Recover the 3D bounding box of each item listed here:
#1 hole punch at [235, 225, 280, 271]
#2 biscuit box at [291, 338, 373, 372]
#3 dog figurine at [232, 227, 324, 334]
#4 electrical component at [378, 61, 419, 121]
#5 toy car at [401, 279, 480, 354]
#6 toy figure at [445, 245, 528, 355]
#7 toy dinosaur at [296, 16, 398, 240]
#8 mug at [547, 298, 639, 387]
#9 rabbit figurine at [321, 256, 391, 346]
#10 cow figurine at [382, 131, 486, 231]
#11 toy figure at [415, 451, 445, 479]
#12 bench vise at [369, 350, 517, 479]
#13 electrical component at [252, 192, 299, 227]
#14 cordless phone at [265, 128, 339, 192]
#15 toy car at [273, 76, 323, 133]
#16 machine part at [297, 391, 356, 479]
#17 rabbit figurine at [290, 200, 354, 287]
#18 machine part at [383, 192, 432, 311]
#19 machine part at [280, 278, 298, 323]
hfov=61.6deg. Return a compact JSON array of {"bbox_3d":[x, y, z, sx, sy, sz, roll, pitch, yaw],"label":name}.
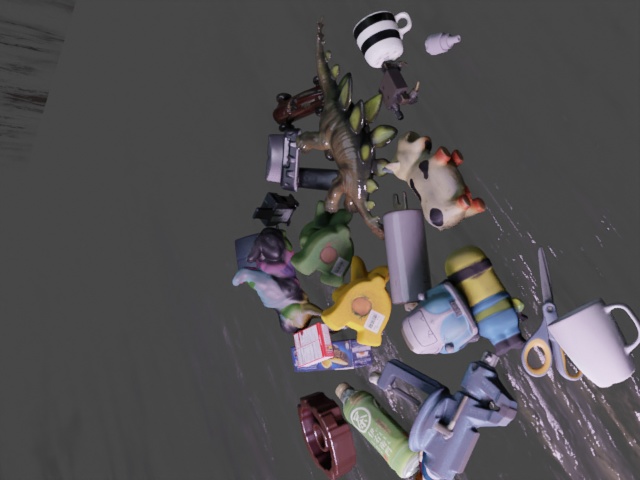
[{"bbox_3d":[-0.145,0.039,1.331,0.116,0.092,0.142,-22,71,43],"label":"hole punch"},{"bbox_3d":[0.021,0.250,1.164,0.203,0.063,0.059,-19,74,46],"label":"biscuit box"},{"bbox_3d":[-0.069,0.095,1.180,0.191,0.219,0.108,-60,3,-6],"label":"dog figurine"},{"bbox_3d":[0.150,-0.291,1.028,0.078,0.045,0.102,101,149,-58],"label":"electrical component"},{"bbox_3d":[0.185,0.139,0.883,0.161,0.103,0.109,101,147,-68],"label":"toy car"},{"bbox_3d":[0.269,0.092,0.866,0.089,0.082,0.180,99,152,-60],"label":"toy figure"},{"bbox_3d":[0.051,-0.220,1.087,0.198,0.105,0.471,-36,72,44],"label":"toy dinosaur"},{"bbox_3d":[0.392,0.140,0.742,0.109,0.081,0.107,-36,75,33],"label":"mug"},{"bbox_3d":[0.071,0.115,1.058,0.173,0.122,0.162,120,167,-82],"label":"rabbit figurine"},{"bbox_3d":[0.193,-0.108,0.955,0.127,0.085,0.195,-36,65,36],"label":"cow figurine"},{"bbox_3d":[0.202,0.420,0.965,0.064,0.058,0.154,23,107,39],"label":"toy figure"},{"bbox_3d":[0.194,0.263,0.906,0.241,0.128,0.223,23,95,35],"label":"bench vise"},{"bbox_3d":[-0.115,-0.070,1.270,0.048,0.119,0.074,50,128,35],"label":"electrical component"},{"bbox_3d":[-0.028,-0.179,1.217,0.184,0.088,0.146,10,99,37],"label":"cordless phone"},{"bbox_3d":[-0.041,-0.311,1.235,0.202,0.053,0.089,-8,82,49],"label":"toy car"},{"bbox_3d":[0.014,0.410,1.139,0.180,0.056,0.179,45,144,47],"label":"machine part"},{"bbox_3d":[-0.002,-0.003,1.146,0.159,0.121,0.170,-69,22,9],"label":"rabbit figurine"},{"bbox_3d":[0.162,0.031,0.992,0.079,0.079,0.243,-13,80,48],"label":"machine part"},{"bbox_3d":[-0.079,0.131,1.275,0.039,0.084,0.138,1,100,26],"label":"machine part"}]
